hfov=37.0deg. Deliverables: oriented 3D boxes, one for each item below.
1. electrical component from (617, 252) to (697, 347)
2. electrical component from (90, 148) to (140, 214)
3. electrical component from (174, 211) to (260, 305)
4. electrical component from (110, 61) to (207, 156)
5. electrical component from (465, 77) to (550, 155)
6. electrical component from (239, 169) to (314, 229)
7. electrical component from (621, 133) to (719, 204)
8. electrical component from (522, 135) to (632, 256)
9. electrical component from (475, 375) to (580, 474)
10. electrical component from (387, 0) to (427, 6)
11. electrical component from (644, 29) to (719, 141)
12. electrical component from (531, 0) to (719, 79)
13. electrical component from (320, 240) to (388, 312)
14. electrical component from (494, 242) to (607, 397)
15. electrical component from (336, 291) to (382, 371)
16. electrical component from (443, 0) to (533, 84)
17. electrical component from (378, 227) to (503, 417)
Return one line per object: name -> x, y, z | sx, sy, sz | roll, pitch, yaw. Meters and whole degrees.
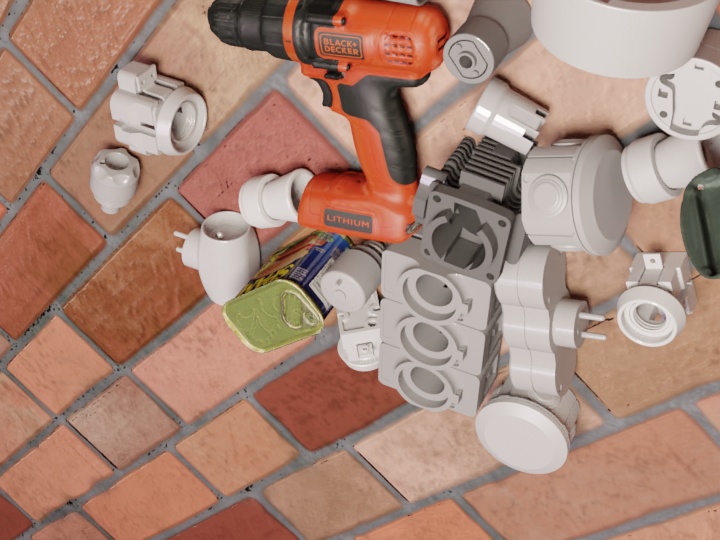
electrical component -> 0.211, 0.021, 0.762 | 0.048, 0.055, 0.066 | 0, 126, 34
electrical component -> -0.224, -0.077, 0.975 | 0.043, 0.043, 0.062 | 31, 138, 7
electrical component -> -0.133, -0.015, 0.968 | 0.079, 0.043, 0.077 | 19, 134, 19
electrical component -> -0.164, -0.127, 0.882 | 0.057, 0.058, 0.078 | 20, 135, 22
electrical component -> 0.102, -0.105, 0.739 | 0.046, 0.040, 0.040 | 29, 137, 2
electrical component -> -0.066, -0.058, 0.886 | 0.055, 0.045, 0.045 | -5, 123, 37
electrical component -> 0.204, -0.069, 0.696 | 0.055, 0.045, 0.045 | -16, 116, 42
electrical component -> 0.148, -0.050, 0.726 | 0.051, 0.080, 0.080 | 3, 128, 38
electrical component -> 0.142, 0.127, 0.903 | 0.080, 0.051, 0.080 | 18, 134, 20
electrical component -> 0.025, -0.213, 0.656 | 0.064, 0.099, 0.099 | 19, 135, 11
electrical component -> 0.207, -0.114, 0.654 | 0.055, 0.047, 0.055 | 18, 134, 20
electrical component -> 0.150, -0.154, 0.617 | 0.108, 0.108, 0.060 | 22, 141, 17
electrical component -> 0.000, 0.000, 0.867 | 0.040, 0.078, 0.040 | 18, 133, 20
electrical component -> 0.152, 0.039, 0.819 | 0.074, 0.052, 0.138 | 7, 130, 28
electrical component -> 0.002, 0.055, 0.931 | 0.048, 0.066, 0.055 | -10, 136, 0
electrical component -> 0.081, -0.149, 0.694 | 0.044, 0.065, 0.044 | 18, 134, 20
electrical component -> 0.066, 0.041, 0.870 | 0.089, 0.061, 0.150 | 19, 134, 19
